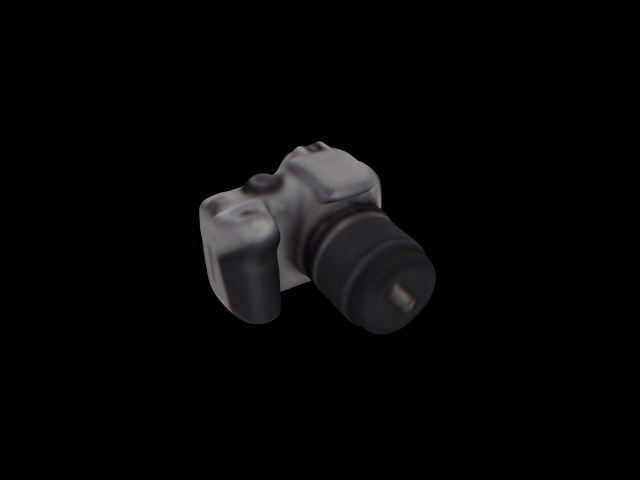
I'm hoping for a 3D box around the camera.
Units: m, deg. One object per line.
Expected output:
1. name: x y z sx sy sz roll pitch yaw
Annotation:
1. camera: 0.004 0.001 0.400 0.143 0.101 0.136 -20 40 -25
